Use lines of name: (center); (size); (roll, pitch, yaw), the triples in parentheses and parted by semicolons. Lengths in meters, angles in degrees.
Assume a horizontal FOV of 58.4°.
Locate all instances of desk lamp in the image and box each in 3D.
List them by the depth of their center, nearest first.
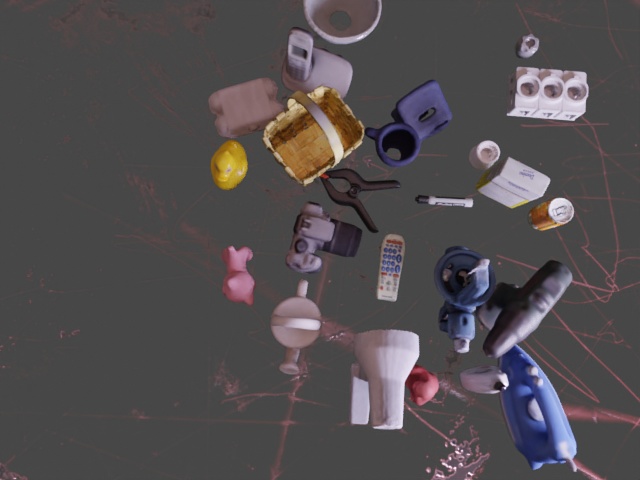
desk lamp: (0.119, 0.267, 1.087); (0.118, 0.213, 0.203); (2, 84, -1)

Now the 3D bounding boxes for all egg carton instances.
egg carton: (-0.153, -0.277, 1.206); (0.150, 0.069, 0.107); (-18, 85, -3)

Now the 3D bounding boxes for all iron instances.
iron: (0.428, 0.323, 1.125); (0.118, 0.141, 0.258); (-19, 85, -3)

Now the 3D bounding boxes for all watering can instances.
watering can: (-0.044, 0.166, 1.102); (0.101, 0.194, 0.173); (-13, 85, -2)

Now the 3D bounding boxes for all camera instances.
camera: (0.011, 0.004, 1.167); (0.137, 0.101, 0.143); (16, 84, 0)

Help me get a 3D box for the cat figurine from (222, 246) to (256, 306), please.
cat figurine: (-0.166, 0.072, 1.147); (0.067, 0.117, 0.128); (-11, 85, -2)

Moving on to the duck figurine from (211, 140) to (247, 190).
duck figurine: (-0.192, -0.161, 1.185); (0.077, 0.086, 0.105); (14, 84, 0)

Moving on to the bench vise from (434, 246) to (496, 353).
bench vise: (0.294, 0.108, 1.104); (0.121, 0.219, 0.207); (-15, 85, -3)

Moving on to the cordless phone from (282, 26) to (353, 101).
cordless phone: (-0.005, -0.357, 1.160); (0.147, 0.185, 0.094); (17, 84, 1)

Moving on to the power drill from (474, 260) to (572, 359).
power drill: (0.376, 0.136, 1.109); (0.075, 0.208, 0.230); (45, 85, 3)

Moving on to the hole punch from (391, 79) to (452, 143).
hole punch: (0.219, -0.267, 1.204); (0.109, 0.091, 0.101); (-34, 86, -4)

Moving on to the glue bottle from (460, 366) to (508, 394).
glue bottle: (0.329, 0.275, 1.111); (0.078, 0.173, 0.037); (-16, 85, -3)

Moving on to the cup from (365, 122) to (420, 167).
cup: (0.143, -0.195, 1.193); (0.117, 0.095, 0.092); (24, 84, 1)

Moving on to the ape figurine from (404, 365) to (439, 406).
ape figurine: (0.204, 0.294, 1.147); (0.076, 0.092, 0.078); (10, 84, 0)

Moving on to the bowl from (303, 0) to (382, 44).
bowl: (0.046, -0.490, 1.230); (0.167, 0.074, 0.167); (0, 84, -1)
